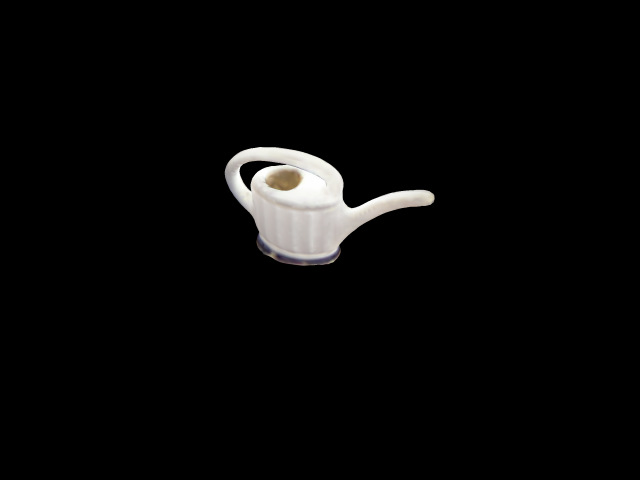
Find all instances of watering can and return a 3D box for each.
[{"bbox_3d":[0.003,-0.043,0.850,0.348,0.219,0.106,16,48,15],"label":"watering can"}]
